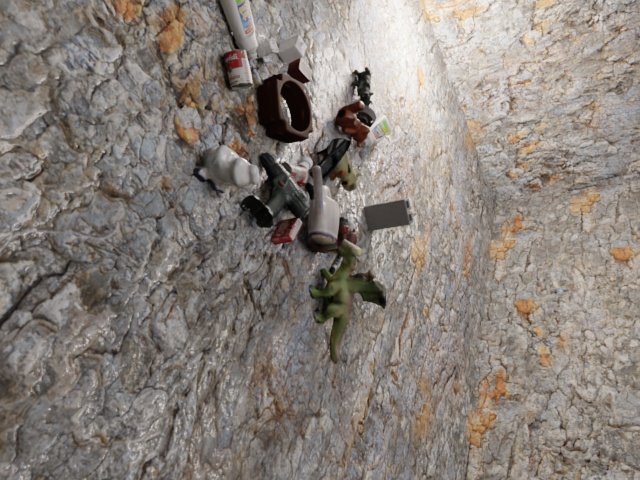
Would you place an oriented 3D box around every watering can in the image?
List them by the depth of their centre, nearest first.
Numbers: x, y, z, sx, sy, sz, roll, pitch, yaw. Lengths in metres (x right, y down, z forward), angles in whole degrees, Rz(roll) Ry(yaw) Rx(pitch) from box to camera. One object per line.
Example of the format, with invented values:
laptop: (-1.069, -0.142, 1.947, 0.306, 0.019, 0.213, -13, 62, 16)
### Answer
watering can: (0.005, -0.087, 1.722, 0.342, 0.104, 0.228, 64, 27, -66)

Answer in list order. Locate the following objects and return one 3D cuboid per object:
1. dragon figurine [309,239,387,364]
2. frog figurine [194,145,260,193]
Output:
dragon figurine: (0.105, 0.201, 1.720, 0.123, 0.241, 0.410, -14, 91, -64)
frog figurine: (-0.230, -0.194, 1.365, 0.135, 0.158, 0.125, 57, 37, -33)
